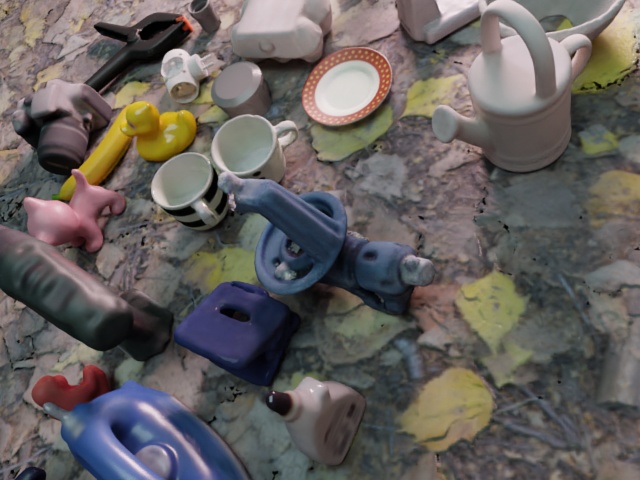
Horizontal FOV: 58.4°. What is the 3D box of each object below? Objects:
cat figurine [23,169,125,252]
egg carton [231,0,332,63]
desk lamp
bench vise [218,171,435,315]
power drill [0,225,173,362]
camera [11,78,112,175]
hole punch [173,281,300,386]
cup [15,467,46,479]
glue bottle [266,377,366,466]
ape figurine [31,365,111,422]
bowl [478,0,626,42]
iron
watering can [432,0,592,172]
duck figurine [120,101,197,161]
[{"bbox_3d":[-0.353,-0.037,0.802,0.067,0.118,0.128,14,72,28],"label":"cat figurine"},{"bbox_3d":[-0.057,-0.311,0.841,0.150,0.070,0.107,7,68,25],"label":"egg carton"},{"bbox_3d":[0.111,-0.353,0.706,0.203,0.214,0.117,-29,58,8],"label":"desk lamp"},{"bbox_3d":[0.006,-0.009,0.576,0.207,0.220,0.121,-5,64,20],"label":"bench vise"},{"bbox_3d":[-0.277,0.066,0.665,0.228,0.209,0.076,24,77,30],"label":"power drill"},{"bbox_3d":[-0.423,-0.176,0.909,0.143,0.101,0.137,-11,62,17],"label":"camera"},{"bbox_3d":[-0.093,0.096,0.643,0.108,0.091,0.101,16,73,28],"label":"hole punch"},{"bbox_3d":[-0.328,0.306,0.636,0.091,0.095,0.118,31,80,32],"label":"cup"},{"bbox_3d":[-0.008,0.160,0.527,0.037,0.174,0.078,18,74,29],"label":"glue bottle"},{"bbox_3d":[-0.302,0.186,0.685,0.077,0.092,0.076,-26,58,9],"label":"ape figurine"},{"bbox_3d":[0.277,-0.279,0.683,0.167,0.075,0.167,-9,62,18],"label":"bowl"},{"bbox_3d":[-0.164,0.236,0.574,0.257,0.142,0.119,25,77,30],"label":"iron"},{"bbox_3d":[0.198,-0.154,0.583,0.100,0.195,0.173,32,81,32],"label":"watering can"},{"bbox_3d":[-0.241,-0.170,0.839,0.104,0.086,0.077,-20,59,13],"label":"duck figurine"}]
